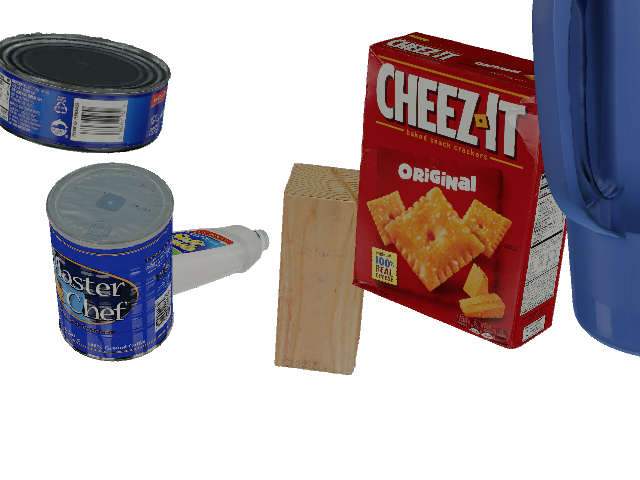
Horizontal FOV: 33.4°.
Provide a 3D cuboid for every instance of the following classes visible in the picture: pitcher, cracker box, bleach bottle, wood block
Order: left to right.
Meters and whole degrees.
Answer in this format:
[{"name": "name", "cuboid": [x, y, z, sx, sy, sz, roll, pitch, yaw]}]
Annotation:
[{"name": "bleach bottle", "cuboid": [-0.170, 0.021, 1.330, 0.103, 0.068, 0.250, 25, 28, 38]}, {"name": "wood block", "cuboid": [0.004, 0.031, 1.160, 0.090, 0.206, 0.090, 6, 25, 5]}, {"name": "cracker box", "cuboid": [0.111, -0.040, 0.846, 0.164, 0.214, 0.071, 23, 32, 35]}, {"name": "pitcher", "cuboid": [0.179, -0.060, 0.559, 0.149, 0.243, 0.145, -5, 22, 4]}]

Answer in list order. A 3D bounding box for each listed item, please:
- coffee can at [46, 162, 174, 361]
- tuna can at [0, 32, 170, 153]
[{"name": "coffee can", "cuboid": [-0.177, 0.019, 0.914, 0.102, 0.140, 0.103, 4, 42, -3]}, {"name": "tuna can", "cuboid": [-0.119, -0.074, 0.530, 0.086, 0.034, 0.086, 10, 25, -5]}]
